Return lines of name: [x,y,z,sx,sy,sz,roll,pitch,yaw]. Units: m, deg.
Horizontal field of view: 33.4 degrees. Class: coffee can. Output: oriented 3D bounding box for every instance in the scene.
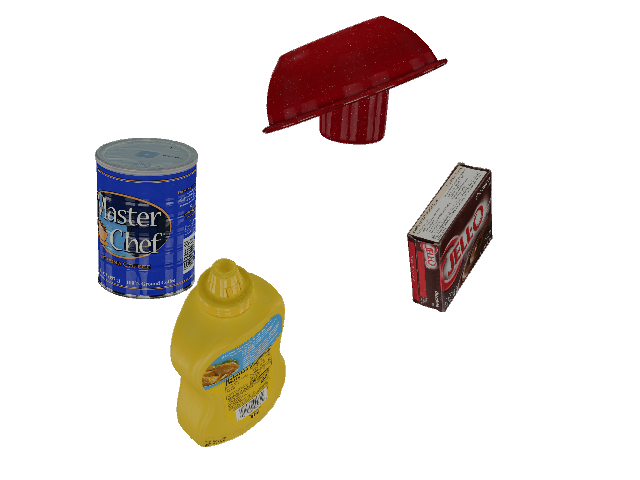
coffee can: [-0.179,-0.024,1.101,0.103,0.140,0.103,3,23,-2]

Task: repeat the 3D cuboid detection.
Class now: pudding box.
pudding box: [0.123,-0.004,0.997,0.039,0.090,0.113,17,50,24]

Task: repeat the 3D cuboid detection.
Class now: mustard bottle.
mustard bottle: [-0.070,0.078,0.815,0.096,0.192,0.058,-34,61,-26]

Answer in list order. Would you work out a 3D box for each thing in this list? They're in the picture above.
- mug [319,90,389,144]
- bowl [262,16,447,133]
mug: [0.047,-0.170,1.308,0.093,0.081,0.117,17,26,28]
bowl: [0.018,-0.141,0.871,0.162,0.055,0.162,-21,8,3]
